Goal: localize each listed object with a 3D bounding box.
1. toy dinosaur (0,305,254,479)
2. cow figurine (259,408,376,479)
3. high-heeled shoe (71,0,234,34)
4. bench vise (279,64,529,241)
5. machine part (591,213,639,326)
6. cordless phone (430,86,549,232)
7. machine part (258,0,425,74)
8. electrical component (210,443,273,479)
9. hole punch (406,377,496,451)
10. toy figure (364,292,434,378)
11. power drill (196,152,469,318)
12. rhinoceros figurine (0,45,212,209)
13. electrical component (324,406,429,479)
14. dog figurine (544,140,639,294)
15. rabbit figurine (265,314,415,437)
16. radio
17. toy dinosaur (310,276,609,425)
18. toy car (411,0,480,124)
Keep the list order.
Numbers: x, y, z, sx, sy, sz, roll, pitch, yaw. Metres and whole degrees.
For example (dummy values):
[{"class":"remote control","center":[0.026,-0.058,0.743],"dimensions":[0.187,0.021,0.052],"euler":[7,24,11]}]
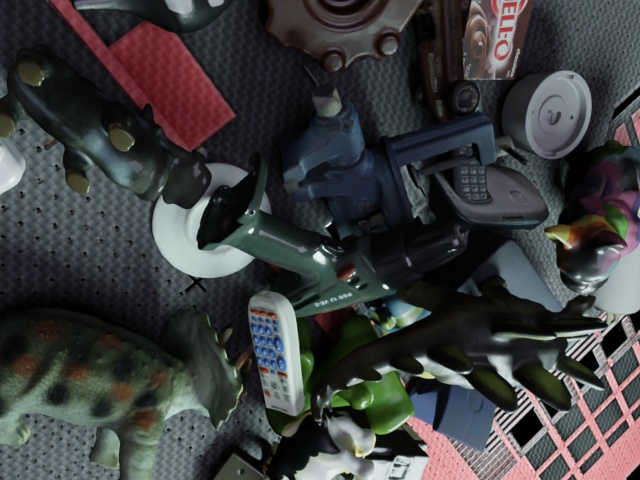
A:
[{"class":"toy dinosaur","center":[-0.237,0.129,0.519],"dimensions":[0.404,0.131,0.192],"euler":[22,84,-24]},{"class":"cow figurine","center":[-0.021,0.250,0.607],"dimensions":[0.098,0.068,0.167],"euler":[38,124,-14]},{"class":"high-heeled shoe","center":[-0.157,-0.296,0.436],"dimensions":[0.145,0.086,0.248],"euler":[-18,118,-22]},{"class":"bench vise","center":[0.084,-0.087,0.573],"dimensions":[0.241,0.129,0.223],"euler":[-16,123,6]},{"class":"machine part","center":[0.458,0.023,0.822],"dimensions":[0.079,0.079,0.243],"euler":[-14,113,-21]},{"class":"cordless phone","center":[0.208,-0.102,0.672],"dimensions":[0.146,0.089,0.184],"euler":[-3,92,-24]},{"class":"machine part","center":[0.020,-0.250,0.507],"dimensions":[0.179,0.056,0.179],"euler":[-6,131,-7]},{"class":"electrical component","center":[-0.095,0.302,0.678],"dimensions":[0.078,0.045,0.102],"euler":[31,89,-1]},{"class":"hole punch","center":[0.194,0.225,0.762],"dimensions":[0.142,0.092,0.115],"euler":[31,88,-26]},{"class":"toy figure","center":[0.110,0.101,0.680],"dimensions":[0.082,0.089,0.180],"euler":[-30,119,-6]},{"class":"power drill","center":[-0.001,-0.002,0.535],"dimensions":[0.207,0.232,0.086],"euler":[25,51,-35]},{"class":"rhinoceros figurine","center":[-0.186,-0.090,0.476],"dimensions":[0.190,0.112,0.073],"euler":[34,107,-18]},{"class":"electrical component","center":[0.075,0.271,0.704],"dimensions":[0.134,0.115,0.058],"euler":[16,101,-26]},{"class":"dog figurine","center":[0.356,-0.034,0.684],"dimensions":[0.219,0.109,0.191],"euler":[-10,111,-57]},{"class":"rabbit figurine","center":[0.005,0.174,0.644],"dimensions":[0.170,0.121,0.159],"euler":[-28,113,2]},{"class":"radio","center":[0.252,0.096,0.754],"dimensions":[0.131,0.073,0.229],"euler":[-48,120,-5]},{"class":"toy dinosaur","center":[0.158,0.100,0.540],"dimensions":[0.471,0.199,0.105],"euler":[-7,98,-33]},{"class":"toy car","center":[0.127,-0.222,0.584],"dimensions":[0.053,0.089,0.201],"euler":[-16,114,-22]}]
